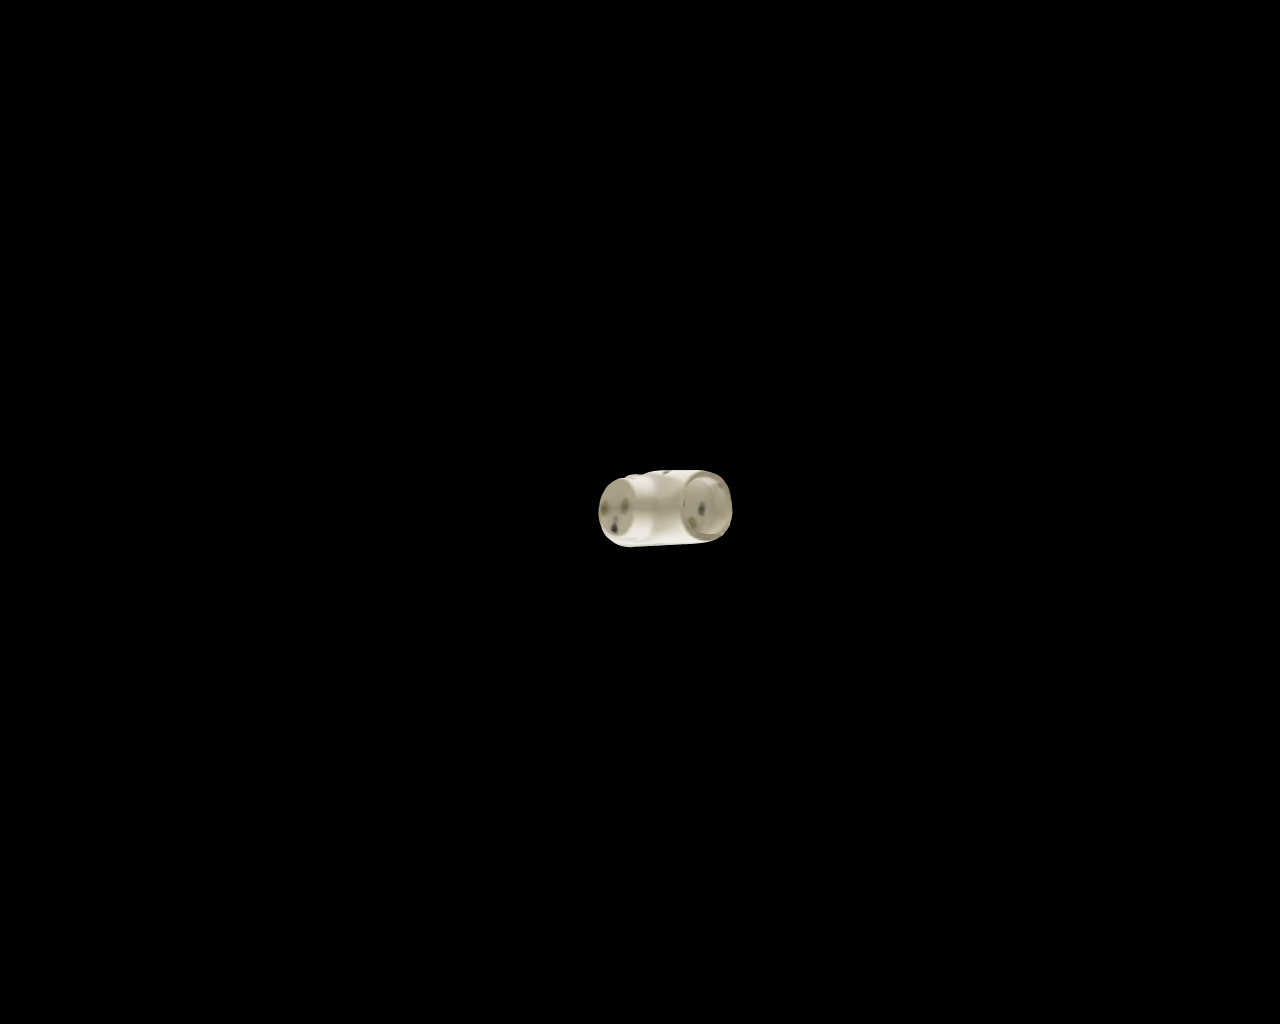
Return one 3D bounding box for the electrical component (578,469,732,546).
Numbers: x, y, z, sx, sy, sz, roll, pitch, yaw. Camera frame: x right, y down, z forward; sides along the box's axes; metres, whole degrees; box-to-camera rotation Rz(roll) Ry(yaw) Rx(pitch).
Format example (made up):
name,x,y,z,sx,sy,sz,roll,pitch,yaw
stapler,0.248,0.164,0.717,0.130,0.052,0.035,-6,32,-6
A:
name,x,y,z,sx,sy,sz,roll,pitch,yaw
electrical component,0.001,-0.003,0.650,0.079,0.043,0.077,4,-6,-39
